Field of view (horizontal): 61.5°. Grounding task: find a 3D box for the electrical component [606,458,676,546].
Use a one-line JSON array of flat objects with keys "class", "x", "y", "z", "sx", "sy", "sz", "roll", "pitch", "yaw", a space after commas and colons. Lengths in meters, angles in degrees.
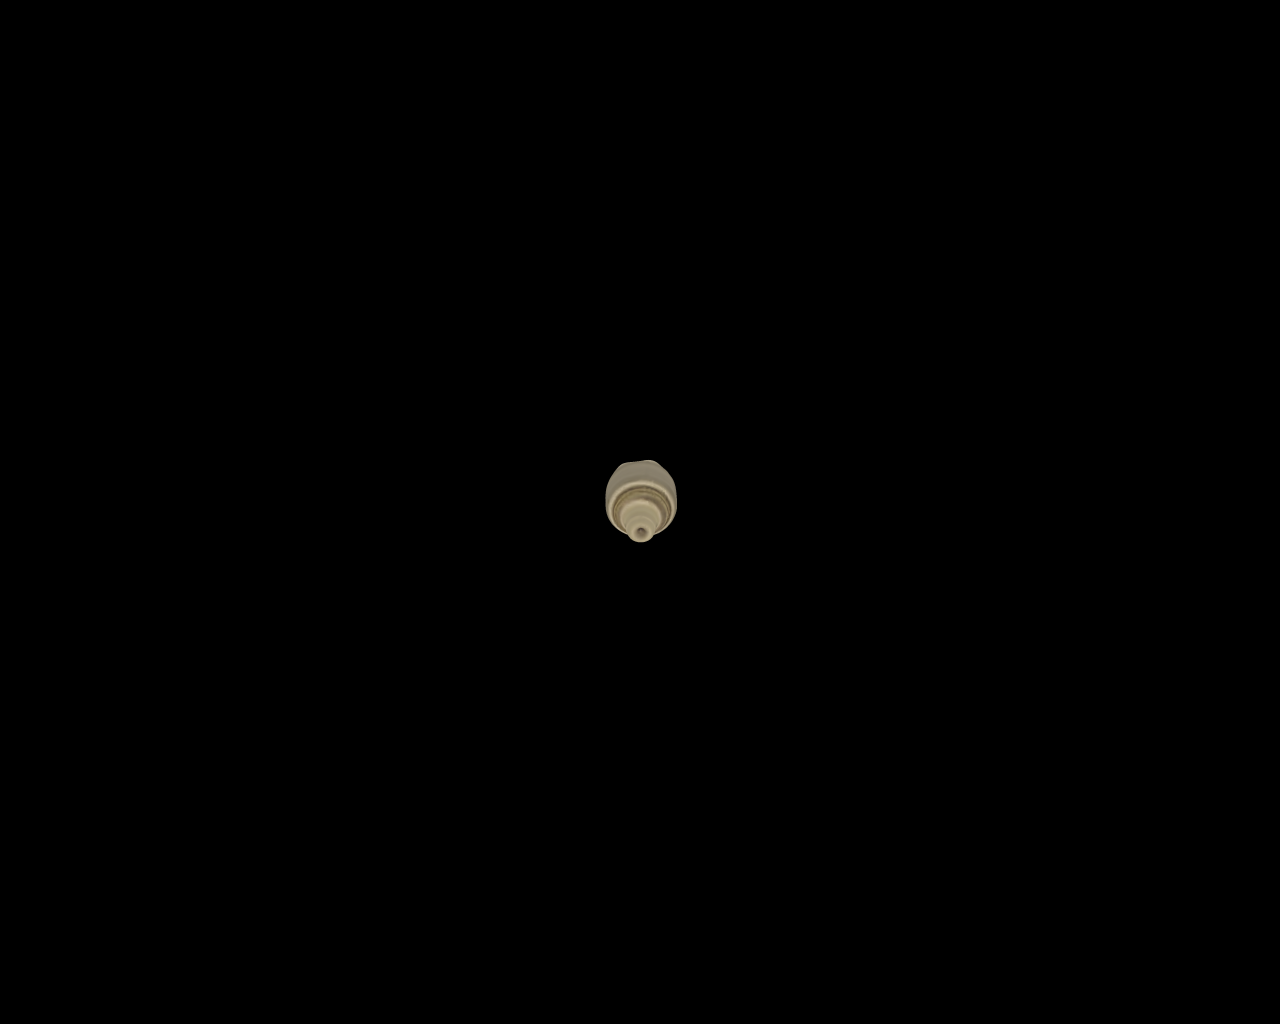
[{"class": "electrical component", "x": 0.001, "y": -0.003, "z": 0.650, "sx": 0.043, "sy": 0.043, "sz": 0.062, "roll": 0, "pitch": 30, "yaw": 0}]
